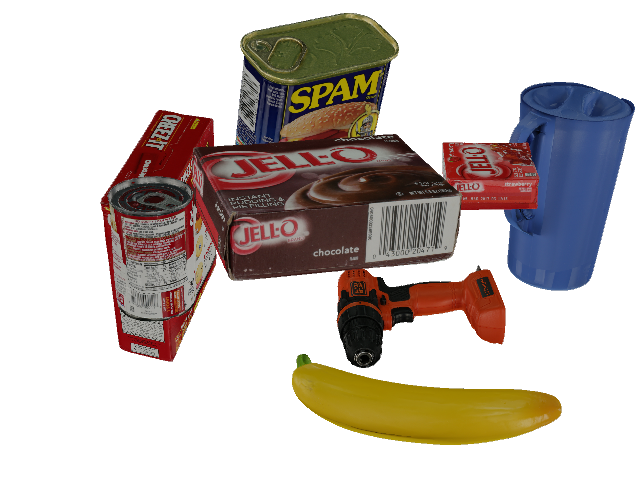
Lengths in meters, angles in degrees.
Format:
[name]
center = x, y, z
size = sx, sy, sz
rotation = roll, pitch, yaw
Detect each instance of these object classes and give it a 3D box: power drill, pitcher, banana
[power drill]
center = 0.112, 0.084, 1.216
size = 0.187, 0.057, 0.184
rotation = -1, 27, -1
[pitcher]
center = 0.290, -0.062, 1.309
size = 0.149, 0.243, 0.145
rotation = 4, 27, 2
[banana]
center = 0.057, 0.106, 0.714
size = 0.198, 0.037, 0.069
rotation = 9, 34, 26

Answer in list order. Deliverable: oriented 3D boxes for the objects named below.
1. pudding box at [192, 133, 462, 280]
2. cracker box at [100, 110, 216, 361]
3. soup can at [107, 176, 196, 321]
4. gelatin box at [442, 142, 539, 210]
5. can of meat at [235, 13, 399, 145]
[pudding box]
center = 0.000, -0.019, 0.520
size = 0.113, 0.039, 0.090
rotation = -4, 26, -16
[cracker box]
center = -0.167, -0.005, 1.136
size = 0.072, 0.214, 0.164
rotation = 11, 43, 9
[soup can]
center = -0.137, 0.007, 0.877
size = 0.068, 0.102, 0.068
rotation = 1, 28, -1
[gelatin box]
center = 0.137, -0.054, 0.872
size = 0.073, 0.030, 0.089
rotation = 0, 24, 5
[can of meat]
center = -0.005, -0.095, 0.709
size = 0.101, 0.084, 0.057
rotation = -17, 49, -27
